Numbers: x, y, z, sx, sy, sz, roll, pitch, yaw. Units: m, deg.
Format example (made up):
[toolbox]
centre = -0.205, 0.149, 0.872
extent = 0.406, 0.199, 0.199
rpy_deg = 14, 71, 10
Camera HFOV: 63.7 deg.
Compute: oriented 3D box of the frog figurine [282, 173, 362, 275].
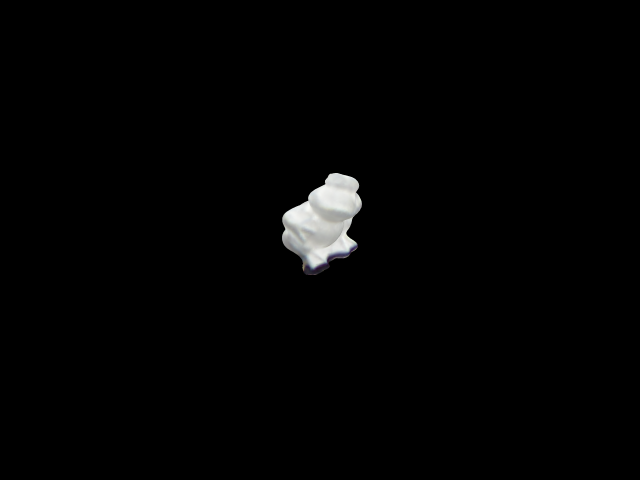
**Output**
[frog figurine]
centre = 0.003, -0.043, 0.850
extent = 0.138, 0.156, 0.125
rpy_deg = -13, 35, -19
